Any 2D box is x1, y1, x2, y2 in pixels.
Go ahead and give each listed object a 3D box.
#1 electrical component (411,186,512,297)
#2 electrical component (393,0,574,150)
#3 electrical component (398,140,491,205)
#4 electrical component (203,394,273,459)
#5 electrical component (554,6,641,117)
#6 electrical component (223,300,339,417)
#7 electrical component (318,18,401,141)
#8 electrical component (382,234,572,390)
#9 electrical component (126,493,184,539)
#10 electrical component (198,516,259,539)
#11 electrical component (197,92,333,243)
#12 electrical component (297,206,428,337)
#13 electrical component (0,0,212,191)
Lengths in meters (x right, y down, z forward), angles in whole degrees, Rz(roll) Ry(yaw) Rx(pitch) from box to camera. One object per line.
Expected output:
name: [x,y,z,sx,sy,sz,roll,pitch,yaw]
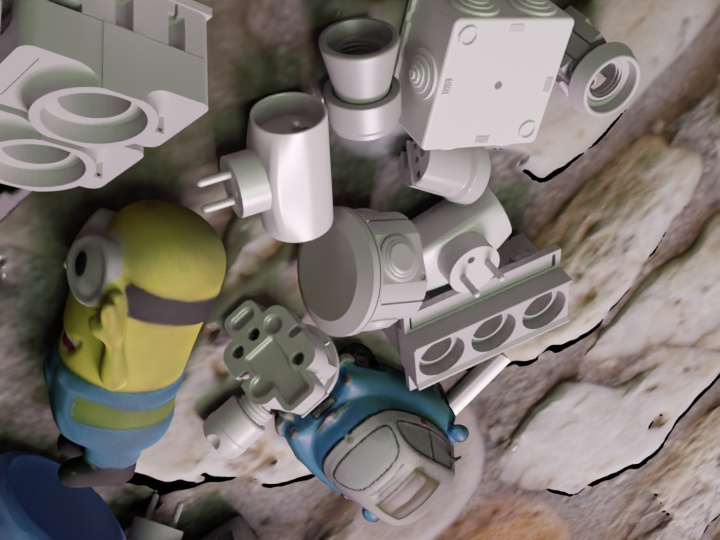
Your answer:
electrical component: [0.065,-0.012,0.703,0.077,0.079,0.043,-32,137,-5]
electrical component: [0.070,-0.120,0.635,0.100,0.048,0.099,-7,130,-28]
electrical component: [0.053,-0.065,0.679,0.046,0.040,0.040,10,120,-32]
electrical component: [-0.077,0.099,0.741,0.061,0.035,0.035,-42,137,1]
electrical component: [0.141,-0.127,0.670,0.048,0.055,0.066,-42,137,6]
electrical component: [-0.047,0.060,0.701,0.058,0.078,0.057,-42,156,6]
electrical component: [0.001,-0.107,0.604,0.045,0.045,0.055,-20,135,-17]
electrical component: [0.079,0.025,0.755,0.121,0.063,0.078,-23,138,-14]
electrical component: [-0.149,0.199,0.760,0.043,0.077,0.079,91,17,-73]
electrical component: [-0.087,0.296,0.833,0.105,0.060,0.186,-31,108,-5]
electrical component: [-0.055,-0.053,0.615,0.079,0.044,0.077,-19,134,-18]
electrical component: [0.000,0.000,0.672,0.051,0.080,0.080,-4,128,-37]
electrical component: [-0.170,-0.093,0.458,0.186,0.060,0.105,14,153,-40]
